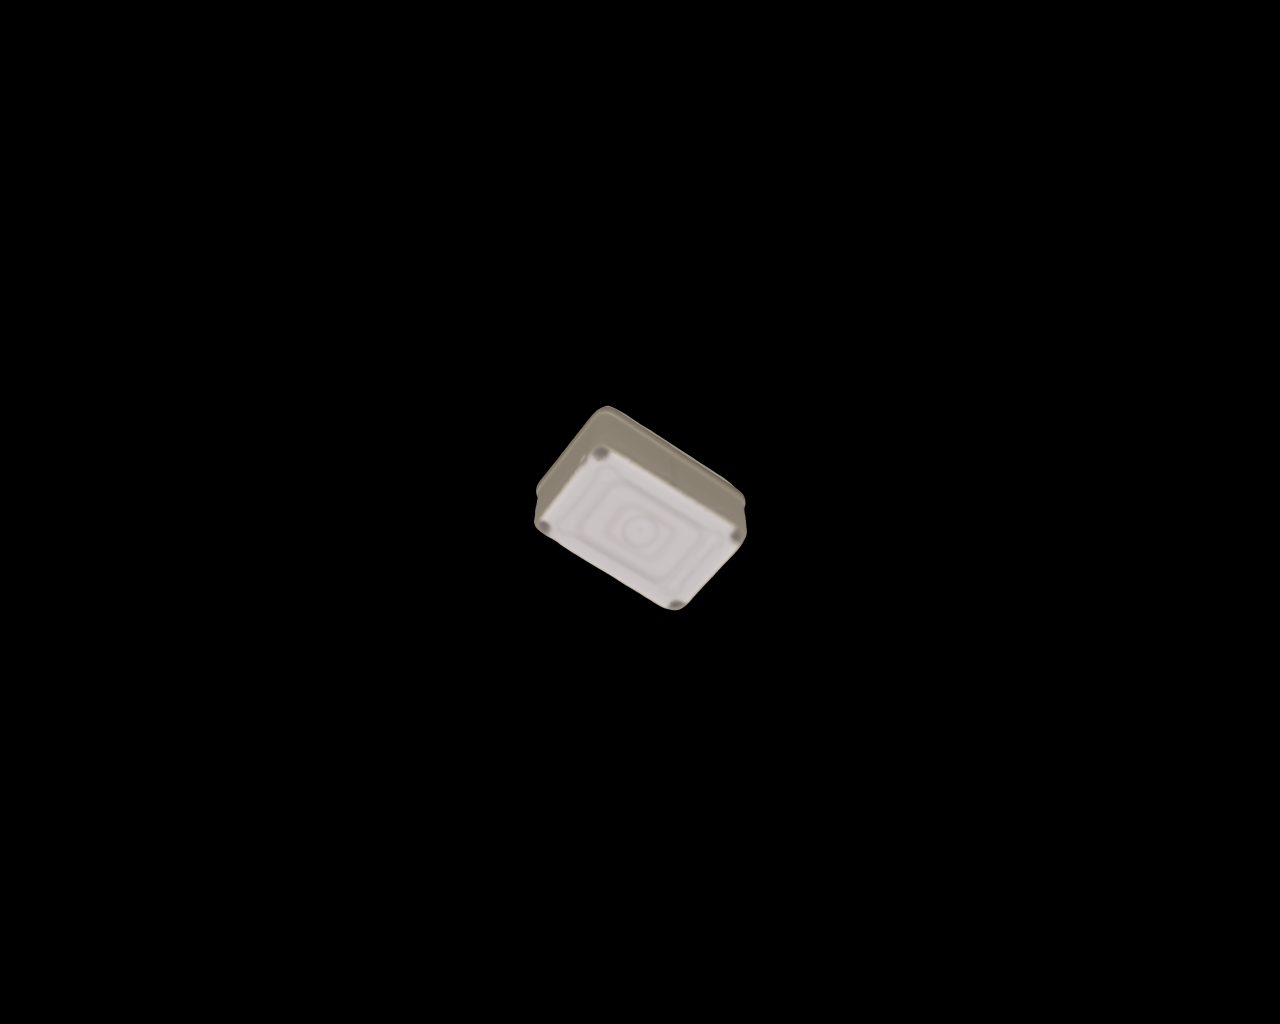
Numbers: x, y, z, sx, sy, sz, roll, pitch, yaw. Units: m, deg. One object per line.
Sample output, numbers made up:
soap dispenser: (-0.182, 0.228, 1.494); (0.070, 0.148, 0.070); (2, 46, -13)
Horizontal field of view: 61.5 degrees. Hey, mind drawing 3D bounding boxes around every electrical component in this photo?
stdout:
electrical component: (0.001, -0.003, 0.650); (0.113, 0.078, 0.057); (32, 26, -18)
